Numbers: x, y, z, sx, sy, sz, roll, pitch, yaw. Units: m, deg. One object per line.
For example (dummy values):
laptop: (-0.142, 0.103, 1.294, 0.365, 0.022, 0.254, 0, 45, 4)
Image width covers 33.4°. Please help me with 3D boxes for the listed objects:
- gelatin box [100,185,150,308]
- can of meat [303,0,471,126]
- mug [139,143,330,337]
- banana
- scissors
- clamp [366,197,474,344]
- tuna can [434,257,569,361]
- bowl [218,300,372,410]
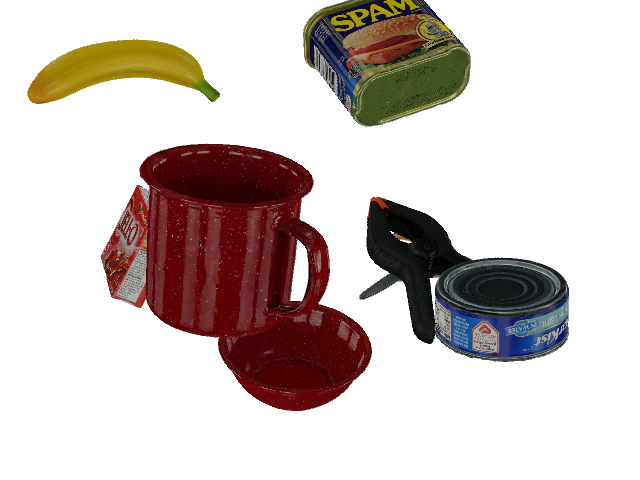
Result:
gelatin box: (-0.151, 0.003, 0.884, 0.030, 0.073, 0.089, 24, 14, -25)
can of meat: (0.050, -0.138, 0.799, 0.102, 0.084, 0.057, -20, -38, -16)
mug: (-0.044, 0.004, 0.581, 0.117, 0.081, 0.093, 21, 27, 29)
banana: (-0.195, -0.167, 1.047, 0.197, 0.070, 0.037, -7, -39, -31)
scissors: (0.085, 0.026, 1.260, 0.201, 0.016, 0.096, -10, 40, -45)
clamp: (0.106, 0.019, 0.975, 0.120, 0.039, 0.171, -7, 47, -27)
tuna can: (0.116, 0.042, 0.683, 0.086, 0.034, 0.086, -3, 23, 1)
bowl: (-0.028, 0.130, 1.131, 0.162, 0.055, 0.162, 3, 31, -2)
